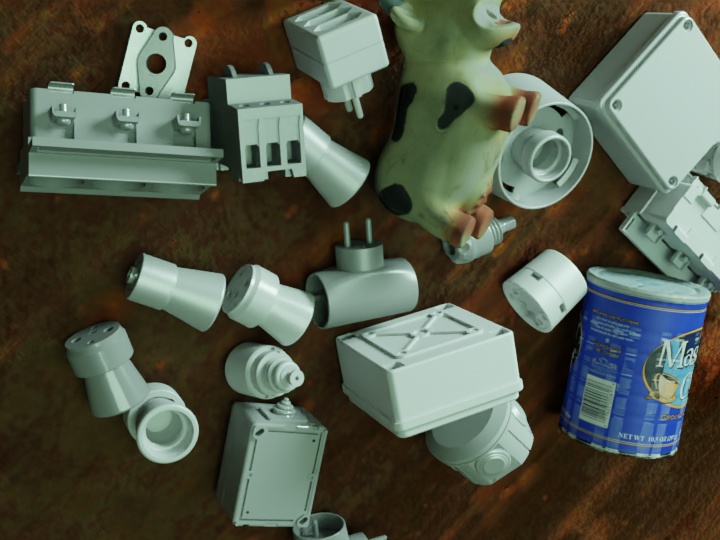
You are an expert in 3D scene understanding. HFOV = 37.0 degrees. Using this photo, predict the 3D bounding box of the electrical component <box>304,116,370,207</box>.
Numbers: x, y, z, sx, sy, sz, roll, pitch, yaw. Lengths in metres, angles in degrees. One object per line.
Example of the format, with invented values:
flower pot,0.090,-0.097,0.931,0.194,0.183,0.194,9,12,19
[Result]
electrical component,-0.031,-0.083,0.794,0.065,0.044,0.044,39,86,-22

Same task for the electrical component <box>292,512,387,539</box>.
electrical component,-0.013,0.238,0.881,0.079,0.043,0.077,-12,108,-21

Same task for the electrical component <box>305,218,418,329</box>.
electrical component,0.000,0.000,0.825,0.077,0.044,0.079,-10,105,-26

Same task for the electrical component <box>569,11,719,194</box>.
electrical component,0.248,-0.140,0.895,0.108,0.056,0.108,-48,117,-7

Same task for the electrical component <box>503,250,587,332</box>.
electrical component,0.155,0.016,0.895,0.047,0.055,0.055,-40,115,-14

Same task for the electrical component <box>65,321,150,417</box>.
electrical component,-0.180,0.070,0.763,0.045,0.045,0.055,-24,111,-17

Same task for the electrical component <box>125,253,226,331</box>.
electrical component,-0.135,0.014,0.772,0.065,0.044,0.044,21,94,-22

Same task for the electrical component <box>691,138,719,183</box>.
electrical component,0.316,-0.098,0.937,0.066,0.055,0.048,13,97,-26

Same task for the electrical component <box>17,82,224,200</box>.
electrical component,-0.162,-0.085,0.720,0.121,0.079,0.063,1,81,-24

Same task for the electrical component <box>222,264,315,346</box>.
electrical component,-0.068,0.025,0.801,0.055,0.045,0.045,29,90,-27

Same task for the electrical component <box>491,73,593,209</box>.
electrical component,0.135,-0.101,0.864,0.099,0.064,0.099,-13,122,-23

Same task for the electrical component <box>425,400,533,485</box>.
electrical component,0.098,0.132,0.885,0.080,0.080,0.051,-50,122,-6

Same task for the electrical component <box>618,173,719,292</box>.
electrical component,0.294,-0.028,0.940,0.121,0.063,0.078,40,85,-27

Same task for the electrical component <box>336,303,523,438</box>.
electrical component,0.051,0.074,0.832,0.109,0.109,0.056,-16,106,-20

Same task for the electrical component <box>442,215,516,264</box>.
electrical component,0.098,-0.029,0.869,0.061,0.035,0.035,-21,111,-21

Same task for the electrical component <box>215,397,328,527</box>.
electrical component,-0.069,0.140,0.821,0.062,0.061,0.096,8,100,-26

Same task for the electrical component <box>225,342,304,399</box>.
electrical component,-0.068,0.076,0.800,0.040,0.078,0.040,-2,93,-36

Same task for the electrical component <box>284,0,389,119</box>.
electrical component,-0.013,-0.146,0.772,0.047,0.066,0.076,-26,122,-15

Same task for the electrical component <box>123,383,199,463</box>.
electrical component,-0.146,0.110,0.782,0.045,0.055,0.045,-6,105,-23
